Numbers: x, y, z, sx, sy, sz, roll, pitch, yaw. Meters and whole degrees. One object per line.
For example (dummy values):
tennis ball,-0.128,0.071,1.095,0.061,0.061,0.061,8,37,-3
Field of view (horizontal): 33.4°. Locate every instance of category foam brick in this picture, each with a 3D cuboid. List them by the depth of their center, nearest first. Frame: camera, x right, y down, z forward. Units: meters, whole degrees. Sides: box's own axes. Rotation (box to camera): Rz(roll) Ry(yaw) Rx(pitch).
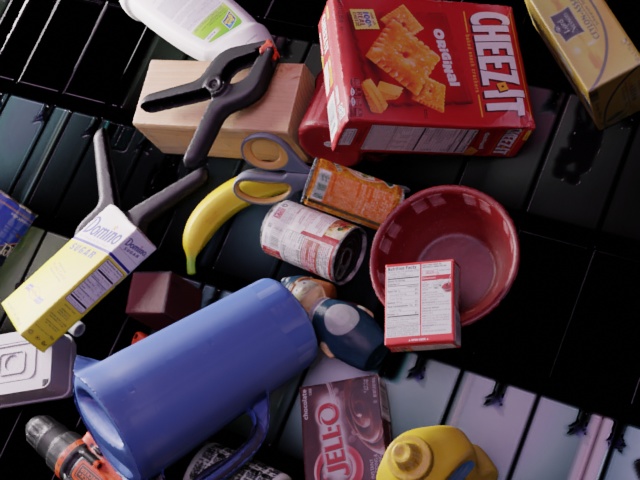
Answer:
foam brick,-0.178,0.072,1.225,0.051,0.078,0.053,-2,67,23

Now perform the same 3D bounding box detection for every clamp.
clamp,-0.114,-0.158,1.214,0.171,0.039,0.120,-32,66,6
clamp,-0.252,-0.032,1.316,0.165,0.036,0.210,29,84,20

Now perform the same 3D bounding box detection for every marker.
marker,-0.335,0.084,1.316,0.121,0.020,0.020,29,82,29

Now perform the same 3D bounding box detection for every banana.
banana,-0.093,-0.041,1.264,0.198,0.037,0.069,-37,84,6

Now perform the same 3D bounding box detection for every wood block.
wood block,-0.107,-0.155,1.284,0.206,0.090,0.091,5,71,23

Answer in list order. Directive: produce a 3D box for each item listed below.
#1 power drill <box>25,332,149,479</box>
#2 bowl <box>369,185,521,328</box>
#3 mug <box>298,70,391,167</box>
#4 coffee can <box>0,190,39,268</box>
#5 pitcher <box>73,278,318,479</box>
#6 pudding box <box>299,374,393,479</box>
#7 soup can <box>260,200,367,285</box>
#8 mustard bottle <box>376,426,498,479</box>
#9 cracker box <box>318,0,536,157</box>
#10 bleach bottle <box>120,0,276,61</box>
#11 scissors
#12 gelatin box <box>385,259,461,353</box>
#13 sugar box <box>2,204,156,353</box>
power drill,-0.227,0.201,1.204,0.185,0.057,0.187,32,86,25
bowl,0.136,0.026,1.130,0.162,0.055,0.162,-8,67,19
mug,0.034,-0.131,1.215,0.093,0.117,0.081,-30,32,56
coffee can,-0.438,-0.003,1.345,0.103,0.102,0.140,30,82,29
pitcher,-0.118,0.148,1.100,0.242,0.149,0.145,-30,26,-26
pudding box,0.028,0.203,1.109,0.090,0.039,0.113,-12,64,18
soup can,-0.008,0.001,1.191,0.102,0.068,0.068,22,78,28
mustard bottle,0.102,0.216,0.986,0.096,0.191,0.058,-36,60,4
cracker box,0.114,-0.179,1.159,0.213,0.072,0.164,1,65,-13
bleach bottle,-0.145,-0.268,1.363,0.102,0.068,0.251,-46,62,-2
scissors,-0.004,-0.084,1.205,0.202,0.096,0.016,-7,27,11
gelatin box,0.104,0.066,1.077,0.073,0.030,0.089,-7,66,21
sugar box,-0.279,0.041,1.230,0.176,0.048,0.093,-46,36,-6
